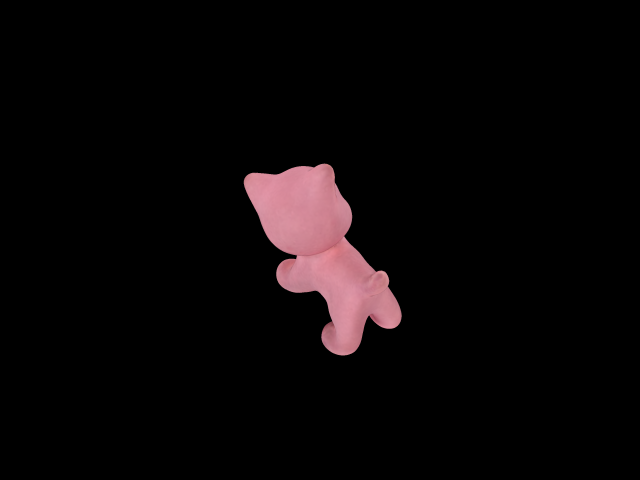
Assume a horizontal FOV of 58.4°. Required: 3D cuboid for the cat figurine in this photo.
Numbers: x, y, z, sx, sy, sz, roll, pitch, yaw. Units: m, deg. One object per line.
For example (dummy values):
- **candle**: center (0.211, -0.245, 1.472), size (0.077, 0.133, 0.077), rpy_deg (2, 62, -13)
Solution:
- **cat figurine**: center (0.004, 0.001, 0.400), size (0.067, 0.118, 0.127), rpy_deg (-33, 61, -20)
